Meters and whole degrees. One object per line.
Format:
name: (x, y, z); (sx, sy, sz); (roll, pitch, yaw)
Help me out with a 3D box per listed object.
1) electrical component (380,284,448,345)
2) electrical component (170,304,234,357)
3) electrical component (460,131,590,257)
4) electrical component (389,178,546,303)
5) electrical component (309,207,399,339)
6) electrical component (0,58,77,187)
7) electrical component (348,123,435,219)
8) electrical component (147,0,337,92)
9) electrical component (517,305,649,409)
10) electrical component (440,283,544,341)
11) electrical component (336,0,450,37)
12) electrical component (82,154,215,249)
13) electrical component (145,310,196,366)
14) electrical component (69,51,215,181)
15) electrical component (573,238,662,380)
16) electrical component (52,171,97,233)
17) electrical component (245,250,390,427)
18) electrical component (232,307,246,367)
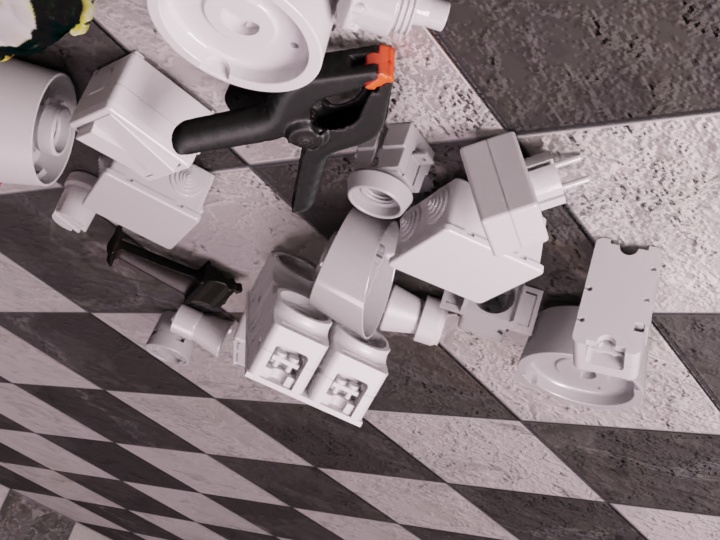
electrical component: (0.051, 0.042, 0.994); (0.055, 0.045, 0.045); (18, 156, 3)
electrical component: (-0.182, 0.066, 1.222); (0.065, 0.044, 0.044); (24, 156, 1)
electrical component: (0.115, -0.057, 0.726); (0.077, 0.065, 0.047); (-18, 146, 9)
electrical component: (0.083, -0.022, 0.823); (0.100, 0.048, 0.100); (22, 154, -20)
electrical component: (0.000, 0.000, 0.882); (0.064, 0.099, 0.099); (25, 156, 3)
electrical component: (-0.263, -0.115, 0.842); (0.064, 0.099, 0.099); (11, 155, 4)
electrical component: (0.019, -0.071, 0.769); (0.066, 0.055, 0.048); (1, 149, 36)
electrical component: (-0.064, -0.162, 0.635); (0.108, 0.060, 0.108); (16, 155, 8)
electrical component: (0.195, 0.070, 0.924); (0.108, 0.060, 0.108); (16, 155, 8)
electrical component: (0.112, 0.030, 0.927); (0.081, 0.042, 0.063); (18, 159, 6)
electrical component: (0.020, -0.153, 0.613); (0.062, 0.048, 0.048); (16, 156, -8)
electrical component: (-0.182, -0.069, 0.931); (0.100, 0.048, 0.100); (28, 154, -17)
electrical component: (-0.219, 0.080, 1.269); (0.055, 0.047, 0.055); (16, 155, 8)
electrical component: (-0.162, -0.108, 0.819); (0.096, 0.061, 0.062); (37, 151, -33)
electrical component: (0.194, 0.031, 0.810); (0.050, 0.089, 0.055); (12, 154, 17)
electrical component: (-0.262, -0.063, 1.006); (0.040, 0.046, 0.040); (16, 154, 8)
electrical component: (-0.040, 0.050, 0.948); (0.105, 0.060, 0.186); (26, -165, -14)
electrical component: (-0.096, 0.068, 1.136); (0.062, 0.061, 0.096); (19, 155, 1)
